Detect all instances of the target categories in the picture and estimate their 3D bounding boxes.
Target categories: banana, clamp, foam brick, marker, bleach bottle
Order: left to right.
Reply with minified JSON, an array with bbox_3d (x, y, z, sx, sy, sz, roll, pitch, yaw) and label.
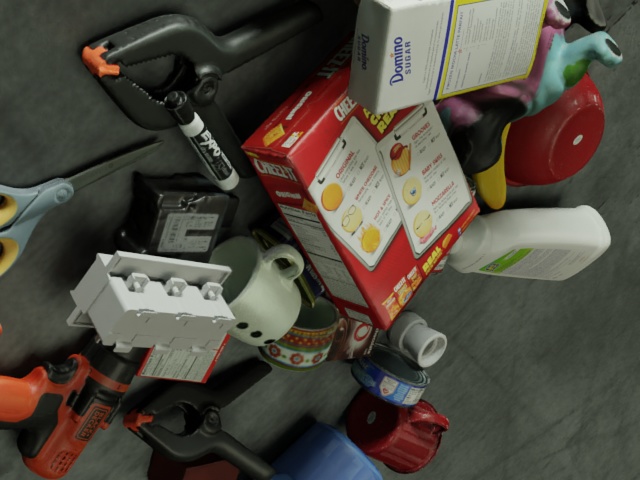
[{"bbox_3d":[-0.126,0.230,1.081,0.078,0.053,0.051,-2,119,-43],"label":"foam brick"},{"bbox_3d":[-0.098,-0.120,0.858,0.209,0.036,0.165,-7,124,-43],"label":"clamp"},{"bbox_3d":[-0.094,-0.080,0.856,0.020,0.020,0.121,-45,146,-10],"label":"marker"},{"bbox_3d":[-0.109,0.167,1.045,0.171,0.039,0.120,19,60,-38],"label":"clamp"},{"bbox_3d":[0.194,-0.115,1.133,0.069,0.037,0.198,8,125,-13],"label":"banana"},{"bbox_3d":[0.226,0.000,1.231,0.250,0.068,0.103,4,142,-44],"label":"bleach bottle"}]

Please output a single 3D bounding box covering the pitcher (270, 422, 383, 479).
[{"bbox_3d":[-0.048,0.314,1.165,0.242,0.145,0.149,-45,-176,-15],"label":"pitcher"}]

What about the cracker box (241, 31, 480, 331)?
[{"bbox_3d":[0.043,-0.052,0.951,0.164,0.072,0.213,-49,129,-25],"label":"cracker box"}]

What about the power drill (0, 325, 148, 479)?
[{"bbox_3d":[-0.233,0.106,0.880,0.187,0.057,0.184,30,93,-50],"label":"power drill"}]

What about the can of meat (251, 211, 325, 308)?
[{"bbox_3d":[-0.007,0.001,1.023,0.084,0.058,0.102,-43,140,-14],"label":"can of meat"}]

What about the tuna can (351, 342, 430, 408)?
[{"bbox_3d":[0.078,0.151,1.195,0.085,0.086,0.034,12,111,-48],"label":"tuna can"}]

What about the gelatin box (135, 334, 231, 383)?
[{"bbox_3d":[-0.129,0.093,0.993,0.089,0.030,0.073,15,108,-47],"label":"gelatin box"}]

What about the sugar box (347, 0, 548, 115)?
[{"bbox_3d":[0.106,-0.166,0.874,0.175,0.048,0.093,-15,129,-31],"label":"sugar box"}]

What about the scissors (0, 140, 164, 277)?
[{"bbox_3d":[-0.212,-0.020,0.838,0.201,0.016,0.096,-16,130,-36],"label":"scissors"}]

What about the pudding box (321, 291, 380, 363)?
[{"bbox_3d":[0.030,0.071,1.125,0.089,0.039,0.114,-1,119,-44],"label":"pudding box"}]

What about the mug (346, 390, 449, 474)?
[{"bbox_3d":[0.093,0.218,1.244,0.081,0.117,0.093,32,55,-46],"label":"mug"}]

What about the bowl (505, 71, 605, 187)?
[{"bbox_3d":[0.270,-0.121,1.203,0.161,0.055,0.162,-25,133,-30],"label":"bowl"}]

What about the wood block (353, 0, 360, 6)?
[{"bbox_3d":[0.053,-0.249,0.867,0.091,0.090,0.205,-51,141,-1],"label":"wood block"}]

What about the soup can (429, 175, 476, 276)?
[{"bbox_3d":[0.114,-0.023,1.114,0.068,0.069,0.102,1,117,-45],"label":"soup can"}]
